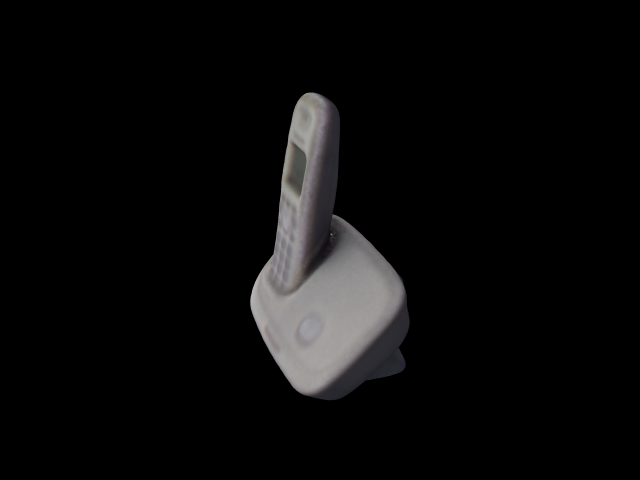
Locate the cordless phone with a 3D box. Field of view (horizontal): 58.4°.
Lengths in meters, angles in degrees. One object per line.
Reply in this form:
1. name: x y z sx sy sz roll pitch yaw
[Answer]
1. cordless phone: 0.004 0.001 0.400 0.094 0.185 0.147 -13 32 -22
